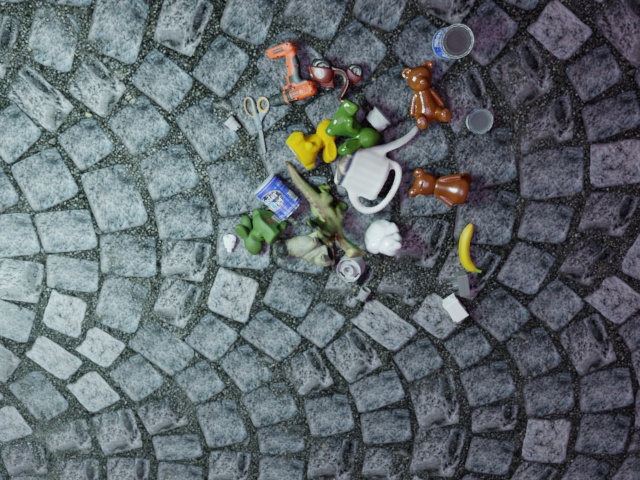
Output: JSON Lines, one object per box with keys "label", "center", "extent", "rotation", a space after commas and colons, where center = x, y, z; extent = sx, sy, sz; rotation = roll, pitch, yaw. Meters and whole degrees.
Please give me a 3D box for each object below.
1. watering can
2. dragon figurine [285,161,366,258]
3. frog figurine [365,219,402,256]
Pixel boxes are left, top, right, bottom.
{"label": "watering can", "center": [0.185, -0.265, 1.773], "extent": [0.224, 0.104, 0.346], "rotation": [23, 96, -5]}
{"label": "dragon figurine", "center": [0.005, -0.088, 1.757], "extent": [0.407, 0.247, 0.121], "rotation": [43, 109, -13]}
{"label": "frog figurine", "center": [0.222, -0.001, 1.815], "extent": [0.136, 0.161, 0.122], "rotation": [-34, 102, 12]}
